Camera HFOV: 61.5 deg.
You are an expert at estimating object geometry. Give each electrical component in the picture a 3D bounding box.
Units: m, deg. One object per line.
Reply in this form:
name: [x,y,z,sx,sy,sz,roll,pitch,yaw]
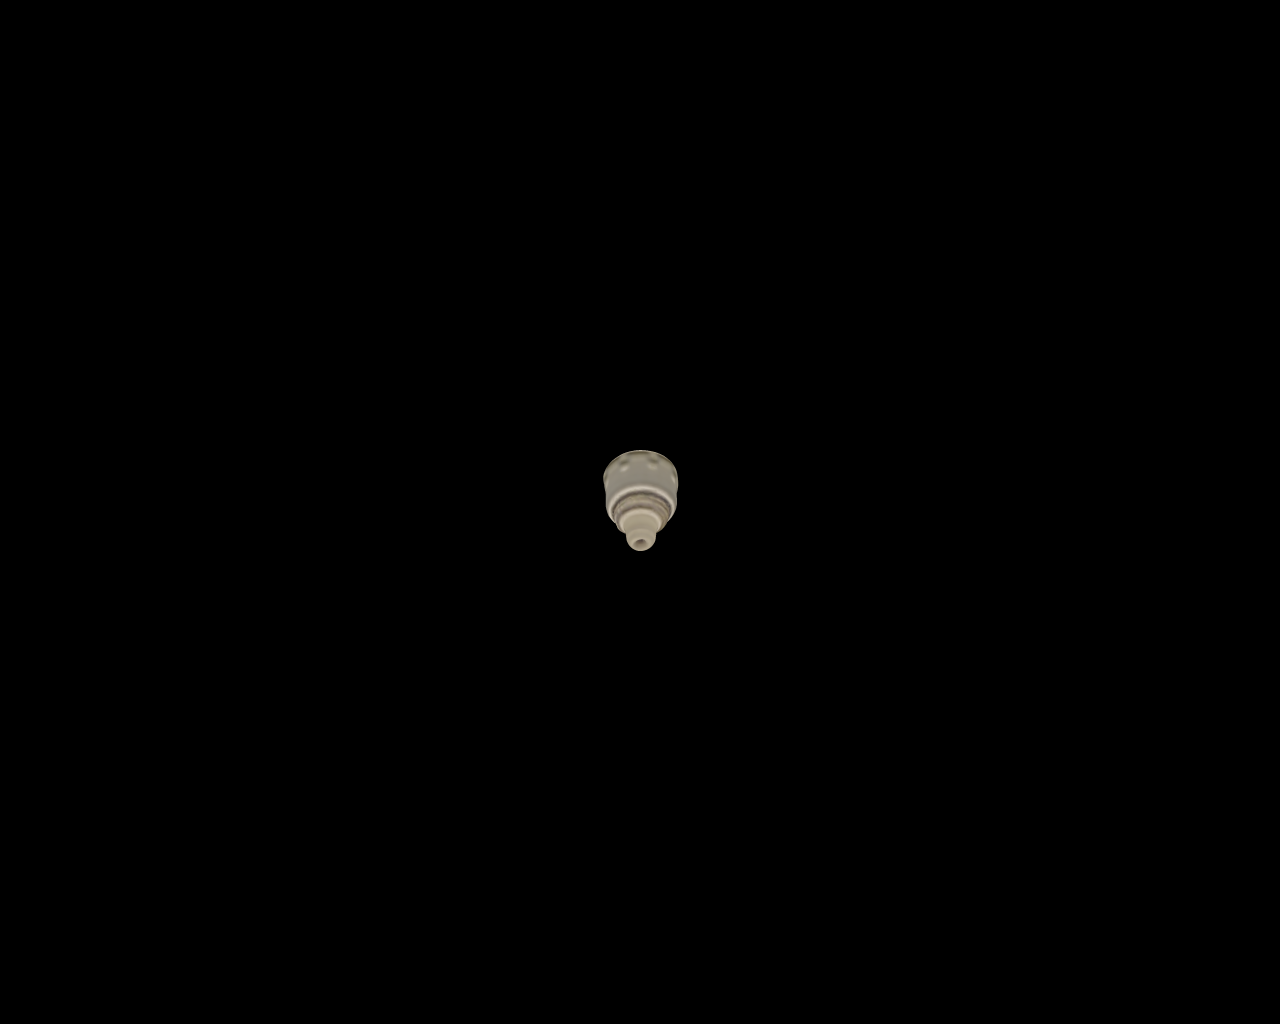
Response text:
electrical component: [0.001,-0.003,0.650,0.048,0.062,0.048,0,-43,0]
